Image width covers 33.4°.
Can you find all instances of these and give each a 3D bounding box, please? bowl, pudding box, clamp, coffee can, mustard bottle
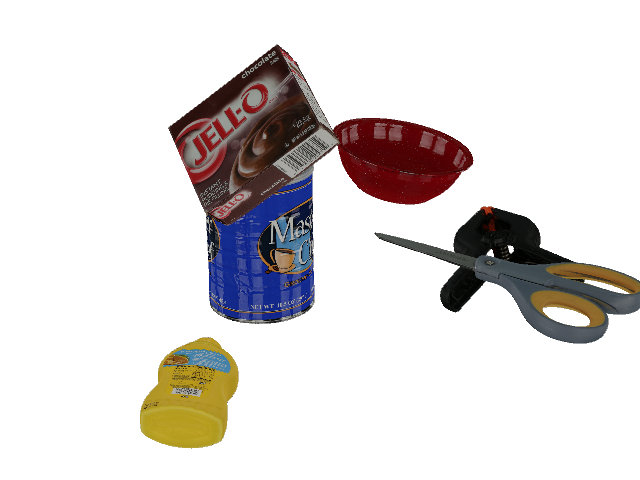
[{"bbox_3d":[0.088,-0.085,1.209,0.162,0.055,0.162,9,26,-5],"label":"bowl"},{"bbox_3d":[-0.052,-0.080,0.811,0.113,0.090,0.039,-34,-31,12],"label":"pudding box"},{"bbox_3d":[0.171,0.012,0.955,0.120,0.039,0.171,-1,27,11],"label":"clamp"},{"bbox_3d":[-0.057,-0.007,1.008,0.103,0.140,0.103,-1,22,0],"label":"coffee can"},{"bbox_3d":[-0.148,0.169,1.268,0.096,0.058,0.191,4,25,3],"label":"mustard bottle"}]

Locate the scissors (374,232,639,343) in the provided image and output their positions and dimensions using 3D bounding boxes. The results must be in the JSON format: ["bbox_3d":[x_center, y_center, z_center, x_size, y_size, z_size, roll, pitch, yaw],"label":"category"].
[{"bbox_3d":[0.121,0.031,0.745,0.202,0.016,0.096,9,30,18],"label":"scissors"}]
